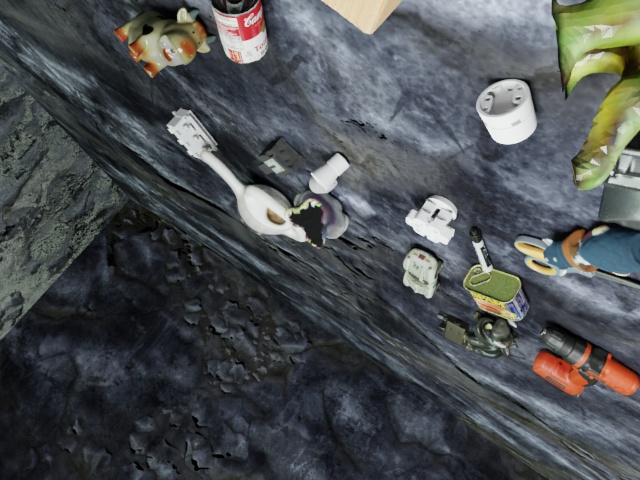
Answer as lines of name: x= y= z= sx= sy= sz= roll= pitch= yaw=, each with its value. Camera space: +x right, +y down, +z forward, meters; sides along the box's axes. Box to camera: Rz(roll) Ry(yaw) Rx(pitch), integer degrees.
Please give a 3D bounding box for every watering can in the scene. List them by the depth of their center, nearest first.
watering can: x=-0.175 y=-0.106 z=1.360 sx=0.346 sy=0.105 sz=0.223 roll=39 pitch=165 yaw=-9

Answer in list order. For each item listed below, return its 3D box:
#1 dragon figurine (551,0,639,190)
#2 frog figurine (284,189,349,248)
dragon figurine: x=0.266 y=-0.157 z=0.309 sx=0.242 sy=0.125 sz=0.402 roll=-1 pitch=124 yaw=31
frog figurine: x=0.004 y=-0.059 z=1.178 sx=0.138 sy=0.121 sz=0.161 roll=24 pitch=-163 yaw=13
